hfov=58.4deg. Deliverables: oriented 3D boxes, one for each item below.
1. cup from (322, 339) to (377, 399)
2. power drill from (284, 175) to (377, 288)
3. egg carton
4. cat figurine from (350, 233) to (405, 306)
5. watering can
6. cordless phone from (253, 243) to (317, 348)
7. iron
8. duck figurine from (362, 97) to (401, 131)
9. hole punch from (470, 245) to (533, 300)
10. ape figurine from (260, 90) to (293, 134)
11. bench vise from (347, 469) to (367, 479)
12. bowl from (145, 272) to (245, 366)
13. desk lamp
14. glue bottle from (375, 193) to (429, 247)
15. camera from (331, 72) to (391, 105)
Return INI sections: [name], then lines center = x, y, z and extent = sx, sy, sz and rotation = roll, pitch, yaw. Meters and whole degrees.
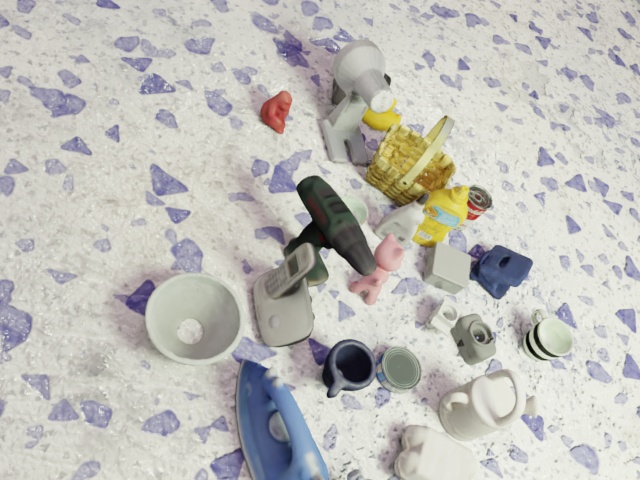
[cup]
center = 0.036, 0.243, 1.017
extent = 0.091, 0.095, 0.118
rotation = 39, 53, 2
[power drill]
center = 0.010, 0.004, 1.079
extent = 0.076, 0.208, 0.229
rotation = -16, 68, -31
[egg carton]
center = 0.206, 0.399, 1.017
extent = 0.150, 0.069, 0.107
rotation = 29, 53, -6
[cat figurine]
center = 0.128, 0.053, 1.159
extent = 0.067, 0.117, 0.128
rotation = 33, 53, -3
[watering can]
center = 0.316, 0.297, 1.050
extent = 0.173, 0.194, 0.101
rotation = -9, 65, -28
[cordless phone]
center = -0.048, 0.098, 1.010
extent = 0.094, 0.185, 0.147
rotation = -3, 62, -26
[iron]
center = -0.062, 0.291, 0.915
extent = 0.119, 0.141, 0.258
rotation = -14, 68, -30
[duck figurine]
center = 0.161, -0.324, 1.422
extent = 0.105, 0.086, 0.077
rotation = 19, 55, -13
[hole punch]
center = 0.411, 0.065, 1.298
extent = 0.101, 0.091, 0.109
rotation = 43, 53, 5
[ape figurine]
center = -0.090, -0.297, 1.287
extent = 0.076, 0.092, 0.078
rotation = 43, 53, 5
[bench vise]
center = 0.114, 0.445, 0.854
extent = 0.207, 0.219, 0.122
rotation = 38, 53, 1
[bowl]
center = -0.216, 0.144, 0.975
extent = 0.168, 0.074, 0.167
rotation = 12, 57, -18
[desk lamp]
center = 0.089, -0.313, 1.302
extent = 0.118, 0.213, 0.203
rotation = -1, 62, -25
[glue bottle]
center = 0.184, -0.047, 1.211
extent = 0.078, 0.173, 0.037
rotation = 33, 53, -3
[camera]
center = 0.110, -0.401, 1.436
extent = 0.137, 0.100, 0.143
rotation = 18, 55, -13
